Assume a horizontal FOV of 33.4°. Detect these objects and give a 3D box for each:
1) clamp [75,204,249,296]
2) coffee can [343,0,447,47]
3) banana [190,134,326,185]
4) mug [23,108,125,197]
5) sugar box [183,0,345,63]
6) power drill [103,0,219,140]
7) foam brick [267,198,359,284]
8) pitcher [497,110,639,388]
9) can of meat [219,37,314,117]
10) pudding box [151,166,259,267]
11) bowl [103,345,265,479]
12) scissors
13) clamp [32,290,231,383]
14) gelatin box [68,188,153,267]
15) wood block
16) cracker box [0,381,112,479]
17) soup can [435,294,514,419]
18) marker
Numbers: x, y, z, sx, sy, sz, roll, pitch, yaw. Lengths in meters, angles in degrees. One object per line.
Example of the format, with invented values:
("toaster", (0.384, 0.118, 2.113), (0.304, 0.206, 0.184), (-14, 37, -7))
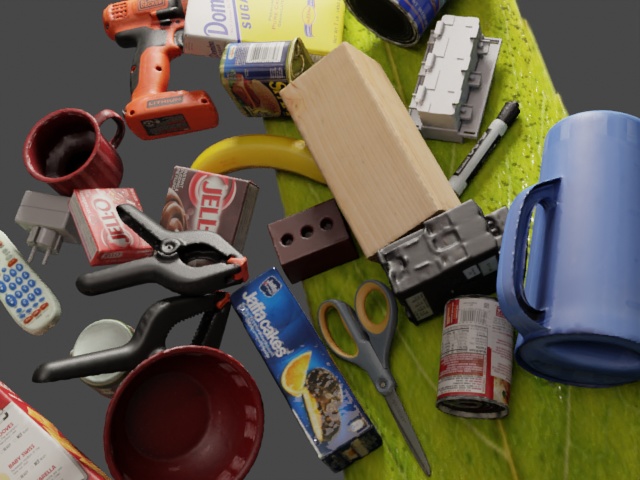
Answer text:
("clamp", (-0.160, 0.025, 1.082), (0.172, 0.039, 0.120), (14, 57, 21))
("coffee can", (0.104, -0.300, 1.179), (0.103, 0.102, 0.140), (30, 77, 25))
("banana", (-0.062, -0.083, 1.169), (0.198, 0.037, 0.069), (-5, 94, 17))
("mug", (-0.266, -0.097, 1.206), (0.093, 0.081, 0.117), (36, 80, 27))
("sugar box", (-0.062, -0.248, 1.204), (0.176, 0.048, 0.093), (7, 66, -6))
("power drill", (-0.161, -0.215, 1.245), (0.184, 0.057, 0.187), (-11, 62, 8))
("foam brick", (-0.007, 0.001, 1.104), (0.078, 0.051, 0.053), (-23, 62, 5))
("pitcher", (0.246, 0.002, 0.981), (0.145, 0.149, 0.242), (2, 64, 16))
("can of meat", (-0.053, -0.175, 1.170), (0.084, 0.102, 0.057), (2, 66, 19))
("pudding box", (-0.123, -0.016, 1.139), (0.090, 0.039, 0.113), (12, 87, 21))
("bowl", (-0.137, 0.177, 1.030), (0.162, 0.162, 0.055), (-55, 25, -12))
("scissors", (0.071, 0.121, 1.032), (0.096, 0.016, 0.202), (-51, 60, 18))
("clamp", (-0.172, 0.119, 1.061), (0.209, 0.164, 0.036), (-52, 30, -18))
("gelatin box", (-0.225, -0.015, 1.163), (0.030, 0.073, 0.089), (-54, 52, 40))
("wood block", (0.055, -0.084, 1.079), (0.091, 0.090, 0.206), (-36, 67, 20))
("cracker box", (-0.322, 0.254, 1.070), (0.214, 0.072, 0.164), (33, 78, 27))
("soup can", (0.146, 0.110, 1.001), (0.068, 0.068, 0.102), (1, 66, 16))
("marker", (0.172, -0.097, 1.115), (0.020, 0.020, 0.121), (32, 78, 26))
